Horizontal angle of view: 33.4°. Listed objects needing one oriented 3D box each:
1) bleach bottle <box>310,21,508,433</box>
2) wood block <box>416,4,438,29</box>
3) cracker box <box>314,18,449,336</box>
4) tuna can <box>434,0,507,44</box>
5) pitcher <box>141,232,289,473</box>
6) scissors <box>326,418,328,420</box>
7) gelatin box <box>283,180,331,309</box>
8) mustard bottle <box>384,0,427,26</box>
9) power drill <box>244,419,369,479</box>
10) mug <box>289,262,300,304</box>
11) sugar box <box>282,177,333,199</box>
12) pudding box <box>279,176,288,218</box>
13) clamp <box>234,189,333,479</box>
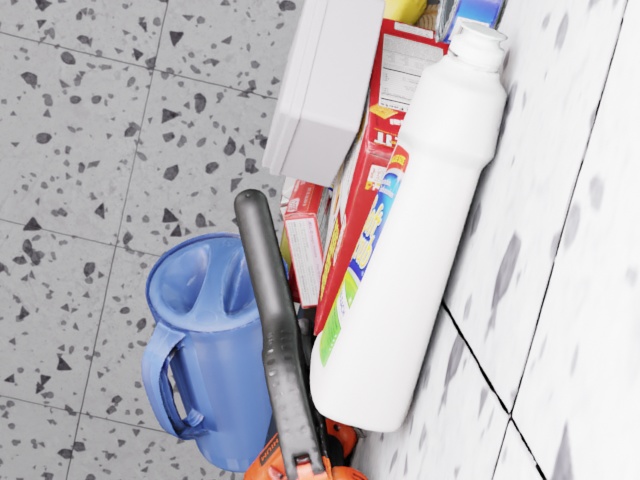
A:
[{"bbox_3d":[0.058,-0.011,0.652,0.102,0.068,0.251,-85,11,-66],"label":"bleach bottle"},{"bbox_3d":[0.073,-0.256,1.098,0.206,0.091,0.090,-81,5,-56],"label":"wood block"},{"bbox_3d":[0.052,-0.047,0.811,0.213,0.072,0.164,-83,6,-54],"label":"cracker box"},{"bbox_3d":[0.105,-0.172,0.720,0.086,0.033,0.086,-168,91,-87],"label":"tuna can"},{"bbox_3d":[-0.094,0.126,1.054,0.145,0.149,0.243,-108,9,-47],"label":"pitcher"},{"bbox_3d":[0.005,0.085,0.861,0.096,0.016,0.202,-43,23,-3],"label":"scissors"},{"bbox_3d":[-0.006,0.001,0.899,0.073,0.030,0.089,-75,-24,-61],"label":"gelatin box"},{"bbox_3d":[0.018,-0.143,0.919,0.191,0.058,0.096,-56,0,-10],"label":"mustard bottle"},{"bbox_3d":[-0.026,0.213,0.792,0.184,0.057,0.187,-49,11,12],"label":"power drill"},{"bbox_3d":[0.015,0.019,1.068,0.093,0.081,0.117,-84,8,-67],"label":"mug"},{"bbox_3d":[0.035,-0.108,1.014,0.177,0.048,0.093,-42,27,44],"label":"sugar box"},{"bbox_3d":[0.018,-0.060,1.111,0.090,0.114,0.039,-80,-28,-53],"label":"pudding box"},{"bbox_3d":[-0.019,0.088,0.758,0.164,0.036,0.210,69,-174,-52],"label":"clamp"}]
